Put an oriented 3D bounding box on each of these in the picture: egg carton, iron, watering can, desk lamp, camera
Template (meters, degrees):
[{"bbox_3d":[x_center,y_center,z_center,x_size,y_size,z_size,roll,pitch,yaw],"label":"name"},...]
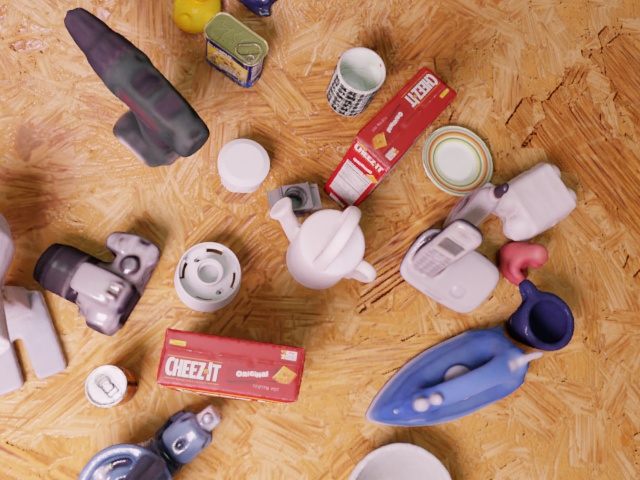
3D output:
[{"bbox_3d":[0.368,-0.065,0.994,0.150,0.069,0.107,-30,84,-18],"label":"egg carton"},{"bbox_3d":[0.199,0.214,0.846,0.259,0.141,0.118,-21,81,-17],"label":"iron"},{"bbox_3d":[0.007,0.005,0.829,0.173,0.194,0.101,13,73,-9],"label":"watering can"},{"bbox_3d":[-0.409,0.079,0.707,0.118,0.213,0.203,-22,81,-17],"label":"desk lamp"},{"bbox_3d":[-0.313,0.043,0.797,0.137,0.100,0.143,27,72,-4],"label":"camera"}]

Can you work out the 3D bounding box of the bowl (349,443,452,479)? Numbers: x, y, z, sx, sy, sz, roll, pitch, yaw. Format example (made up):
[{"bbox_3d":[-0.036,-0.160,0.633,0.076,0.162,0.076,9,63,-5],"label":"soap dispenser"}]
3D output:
[{"bbox_3d":[0.106,0.375,0.818,0.167,0.074,0.167,3,75,-12],"label":"bowl"}]

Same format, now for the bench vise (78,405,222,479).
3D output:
[{"bbox_3d":[-0.216,0.277,0.695,0.121,0.219,0.207,32,71,-3],"label":"bench vise"}]

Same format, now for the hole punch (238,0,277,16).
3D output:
[{"bbox_3d":[-0.106,-0.460,0.979,0.108,0.091,0.101,37,71,-1],"label":"hole punch"}]

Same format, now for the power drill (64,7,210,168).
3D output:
[{"bbox_3d":[-0.256,-0.193,0.814,0.229,0.208,0.076,41,71,0],"label":"power drill"}]

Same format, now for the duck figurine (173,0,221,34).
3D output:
[{"bbox_3d":[-0.202,-0.402,0.945,0.077,0.086,0.105,26,72,-5],"label":"duck figurine"}]

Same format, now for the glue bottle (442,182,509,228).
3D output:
[{"bbox_3d":[0.254,-0.057,0.911,0.037,0.173,0.078,32,71,-2],"label":"glue bottle"}]

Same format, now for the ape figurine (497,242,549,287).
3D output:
[{"bbox_3d":[0.343,0.032,0.951,0.078,0.092,0.076,-34,85,-18],"label":"ape figurine"}]

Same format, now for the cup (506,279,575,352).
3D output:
[{"bbox_3d":[0.338,0.124,0.924,0.092,0.095,0.118,-23,82,-17],"label":"cup"}]

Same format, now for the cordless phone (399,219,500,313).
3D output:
[{"bbox_3d":[0.216,0.036,0.872,0.147,0.185,0.094,30,72,-3],"label":"cordless phone"}]
